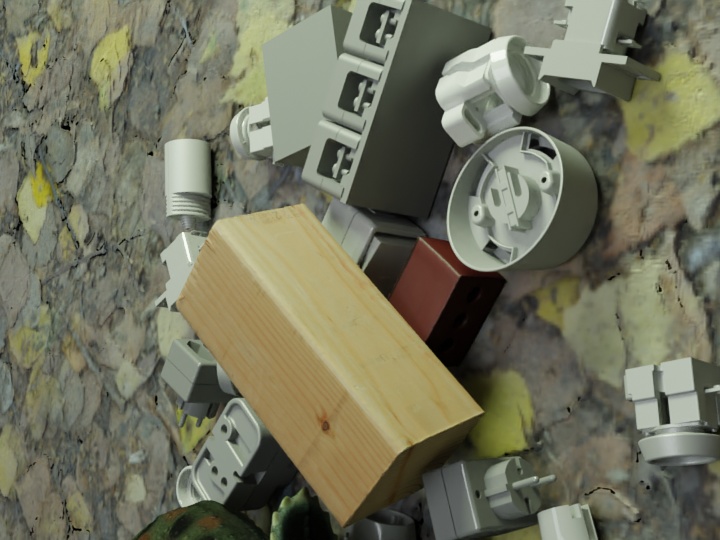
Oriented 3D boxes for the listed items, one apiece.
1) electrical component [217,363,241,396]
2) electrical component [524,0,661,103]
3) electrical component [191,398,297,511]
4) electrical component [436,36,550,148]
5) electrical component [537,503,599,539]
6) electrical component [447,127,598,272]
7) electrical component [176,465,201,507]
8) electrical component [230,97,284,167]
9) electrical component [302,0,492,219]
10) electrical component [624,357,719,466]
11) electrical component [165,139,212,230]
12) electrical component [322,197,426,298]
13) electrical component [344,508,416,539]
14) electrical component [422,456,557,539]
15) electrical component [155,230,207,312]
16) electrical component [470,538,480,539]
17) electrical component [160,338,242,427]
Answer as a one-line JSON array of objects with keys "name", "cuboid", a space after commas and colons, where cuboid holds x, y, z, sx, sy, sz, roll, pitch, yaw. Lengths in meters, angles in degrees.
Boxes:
[{"name": "electrical component", "cuboid": [-0.087, 0.080, 0.897, 0.055, 0.066, 0.048, -4, 81, 11]}, {"name": "electrical component", "cuboid": [0.154, -0.147, 0.701, 0.081, 0.042, 0.063, 19, 97, 44]}, {"name": "electrical component", "cuboid": [-0.090, 0.154, 0.897, 0.053, 0.059, 0.095, 49, 119, 37]}, {"name": "electrical component", "cuboid": [0.094, -0.127, 0.744, 0.057, 0.058, 0.078, -22, 33, 39]}, {"name": "electrical component", "cuboid": [0.134, 0.175, 0.683, 0.040, 0.040, 0.046, -30, 59, 39]}, {"name": "electrical component", "cuboid": [0.107, -0.045, 0.720, 0.099, 0.064, 0.099, -7, 80, 45]}, {"name": "electrical component", "cuboid": [-0.131, 0.191, 0.943, 0.040, 0.046, 0.040, -7, 80, 44]}, {"name": "electrical component", "cuboid": [-0.079, -0.121, 0.931, 0.055, 0.048, 0.066, -9, 78, 37]}, {"name": "electrical component", "cuboid": [0.024, -0.123, 0.795, 0.062, 0.089, 0.150, 29, 106, 43]}, {"name": "electrical component", "cuboid": [0.188, 0.085, 0.636, 0.066, 0.048, 0.055, -18, 65, 43]}, {"name": "electrical component", "cuboid": [-0.161, -0.078, 1.010, 0.043, 0.043, 0.081, -12, 77, 44]}, {"name": "electrical component", "cuboid": [0.000, 0.000, 0.824, 0.061, 0.062, 0.096, 39, 112, 41]}, {"name": "electrical component", "cuboid": [0.025, 0.222, 0.784, 0.079, 0.043, 0.077, 13, 94, 45]}, {"name": "electrical component", "cuboid": [0.093, 0.146, 0.708, 0.077, 0.066, 0.047, -28, 66, 40]}, {"name": "electrical component", "cuboid": [-0.153, 0.002, 0.994, 0.081, 0.042, 0.063, -40, 55, 34]}, {"name": "electrical component", "cuboid": [0.077, 0.213, 0.732, 0.055, 0.048, 0.066, 44, 116, 30]}, {"name": "electrical component", "cuboid": [-0.139, 0.105, 0.948, 0.047, 0.066, 0.076, 35, 110, 42]}]
